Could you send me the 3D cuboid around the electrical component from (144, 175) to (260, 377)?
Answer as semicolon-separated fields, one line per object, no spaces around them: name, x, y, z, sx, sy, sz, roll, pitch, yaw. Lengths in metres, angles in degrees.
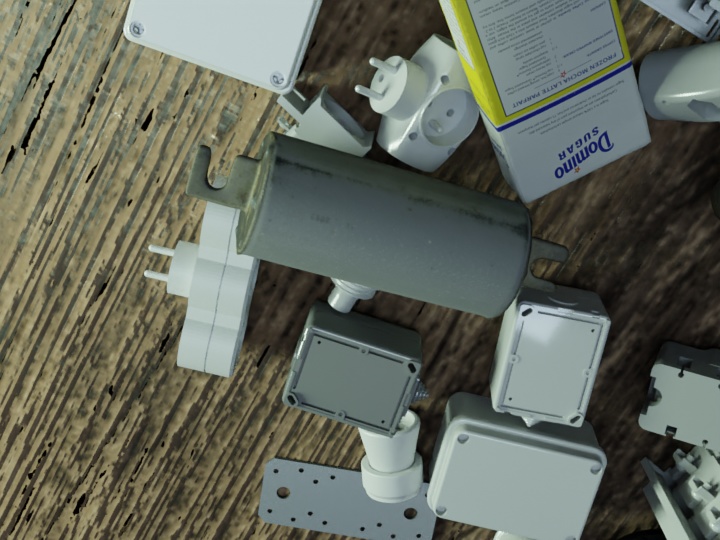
electrical component;-0.108;0.002;0.727;0.074;0.052;0.138;13;110;-2

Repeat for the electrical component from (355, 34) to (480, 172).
electrical component;0.033;-0.110;0.676;0.079;0.044;0.077;16;113;-35

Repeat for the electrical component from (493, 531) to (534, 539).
electrical component;0.123;0.215;0.788;0.048;0.062;0.048;1;110;2

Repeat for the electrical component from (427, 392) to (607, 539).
electrical component;0.110;0.142;0.765;0.113;0.057;0.078;13;110;-2

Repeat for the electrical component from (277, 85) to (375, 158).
electrical component;-0.029;-0.079;0.701;0.081;0.042;0.064;43;107;-11

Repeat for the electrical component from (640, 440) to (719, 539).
electrical component;0.246;0.172;0.736;0.079;0.121;0.063;39;104;-11

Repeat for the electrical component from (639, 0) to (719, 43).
electrical component;0.186;-0.197;0.638;0.121;0.063;0.078;30;108;-8

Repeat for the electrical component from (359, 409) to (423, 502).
electrical component;0.022;0.132;0.772;0.045;0.045;0.055;-3;110;4

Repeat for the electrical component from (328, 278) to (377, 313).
electrical component;0.000;0.000;0.726;0.048;0.048;0.062;28;113;-7

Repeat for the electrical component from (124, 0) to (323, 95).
electrical component;-0.076;-0.178;0.659;0.109;0.056;0.108;19;109;-4

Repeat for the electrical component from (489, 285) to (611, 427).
electrical component;0.125;0.060;0.733;0.062;0.061;0.096;11;109;-1

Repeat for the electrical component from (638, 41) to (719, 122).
electrical component;0.227;-0.112;0.667;0.079;0.077;0.043;20;76;-43

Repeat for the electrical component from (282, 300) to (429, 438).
electrical component;0.002;0.068;0.741;0.096;0.061;0.061;18;109;-4

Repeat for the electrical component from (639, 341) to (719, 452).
electrical component;0.243;0.088;0.731;0.089;0.056;0.050;16;111;18
